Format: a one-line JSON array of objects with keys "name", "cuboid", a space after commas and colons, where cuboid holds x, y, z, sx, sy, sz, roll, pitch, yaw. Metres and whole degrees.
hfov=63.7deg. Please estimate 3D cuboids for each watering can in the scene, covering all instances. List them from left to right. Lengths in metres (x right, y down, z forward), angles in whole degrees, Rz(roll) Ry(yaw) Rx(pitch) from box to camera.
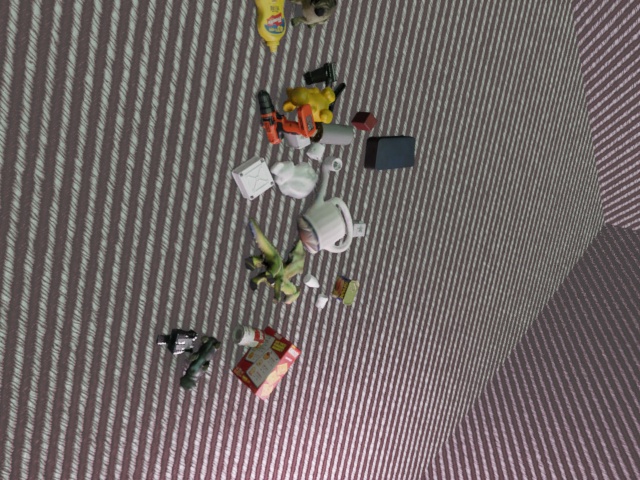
[{"name": "watering can", "cuboid": [0.006, -0.097, 1.928, 0.227, 0.104, 0.343, -31, 109, -27]}]

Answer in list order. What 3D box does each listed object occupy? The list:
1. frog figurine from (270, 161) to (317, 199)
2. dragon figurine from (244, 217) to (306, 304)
[{"name": "frog figurine", "cuboid": [-0.090, -0.222, 1.796, 0.137, 0.125, 0.157, -41, 140, 1]}, {"name": "dragon figurine", "cuboid": [-0.143, 0.072, 1.872, 0.246, 0.122, 0.403, -34, 126, -48]}]
